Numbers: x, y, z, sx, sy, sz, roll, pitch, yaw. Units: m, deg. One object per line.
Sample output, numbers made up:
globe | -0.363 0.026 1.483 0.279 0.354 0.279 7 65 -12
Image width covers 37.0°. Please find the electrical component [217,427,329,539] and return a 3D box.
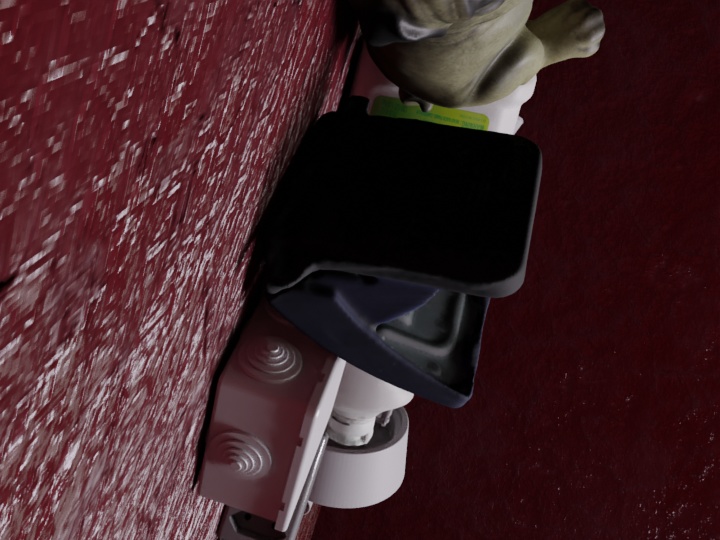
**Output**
electrical component | -0.054 0.136 0.711 0.076 0.047 0.083 1 107 -87

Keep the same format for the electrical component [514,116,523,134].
electrical component | 0.088 -0.108 0.874 0.073 0.052 0.138 -54 174 12

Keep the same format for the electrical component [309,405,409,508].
electrical component | -0.014 0.124 0.830 0.108 0.108 0.060 -66 168 -60

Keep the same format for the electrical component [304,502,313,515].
electrical component | -0.056 0.187 0.973 0.079 0.044 0.077 105 4 -47

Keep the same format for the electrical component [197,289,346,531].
electrical component | -0.040 0.062 0.525 0.099 0.048 0.099 -68 175 -52

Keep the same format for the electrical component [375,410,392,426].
electrical component | 0.001 0.066 0.794 0.061 0.096 0.061 104 5 -47
